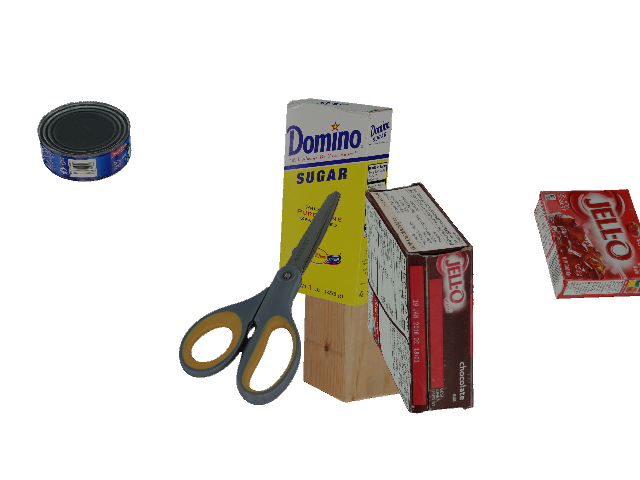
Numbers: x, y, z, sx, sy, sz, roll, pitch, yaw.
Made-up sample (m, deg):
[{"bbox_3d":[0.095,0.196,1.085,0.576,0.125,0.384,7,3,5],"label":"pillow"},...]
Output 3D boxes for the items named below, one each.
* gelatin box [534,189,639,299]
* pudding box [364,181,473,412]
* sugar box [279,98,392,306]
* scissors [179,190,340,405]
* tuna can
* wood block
[{"bbox_3d":[0.211,0.001,0.824,0.073,0.089,0.030,-1,-38,-5],"label":"gelatin box"},{"bbox_3d":[0.052,0.027,0.577,0.039,0.090,0.113,-5,21,-9],"label":"pudding box"},{"bbox_3d":[0.011,-0.036,0.967,0.093,0.176,0.048,11,17,34],"label":"sugar box"},{"bbox_3d":[-0.044,0.035,0.787,0.096,0.201,0.016,0,-43,11],"label":"scissors"},{"bbox_3d":[-0.222,-0.094,1.012,0.086,0.034,0.086,2,42,-2],"label":"tuna can"},{"bbox_3d":[0.041,0.063,1.188,0.090,0.206,0.091,-5,12,-32],"label":"wood block"}]
